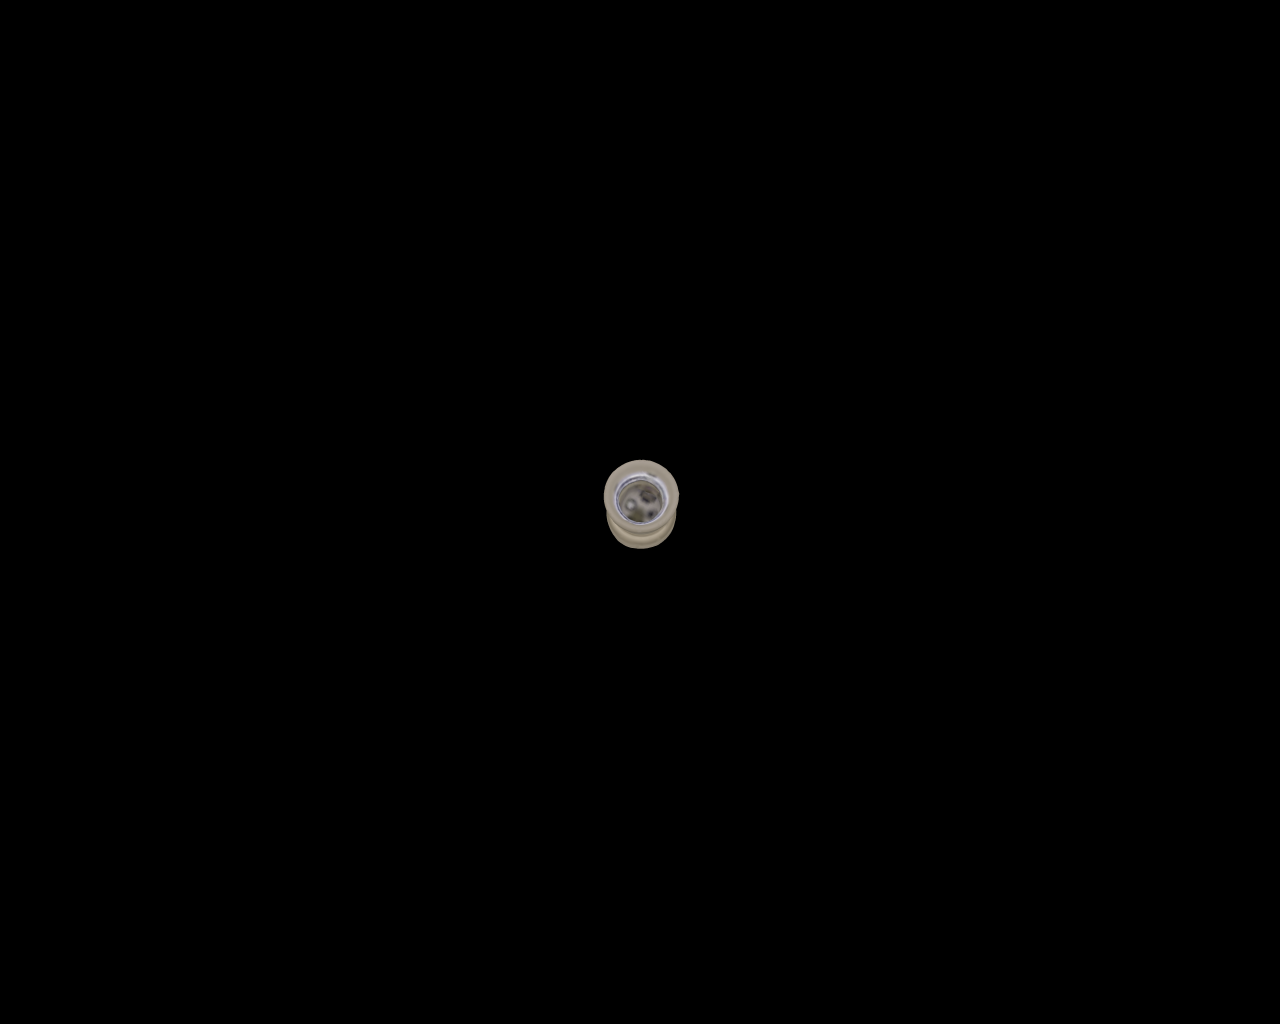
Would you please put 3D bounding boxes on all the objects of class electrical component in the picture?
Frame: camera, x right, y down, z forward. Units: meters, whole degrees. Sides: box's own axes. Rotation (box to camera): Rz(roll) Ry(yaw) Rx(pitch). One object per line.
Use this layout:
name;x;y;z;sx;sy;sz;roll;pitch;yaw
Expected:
electrical component;0.001;-0.003;0.650;0.045;0.045;0.055;0;-16;0
